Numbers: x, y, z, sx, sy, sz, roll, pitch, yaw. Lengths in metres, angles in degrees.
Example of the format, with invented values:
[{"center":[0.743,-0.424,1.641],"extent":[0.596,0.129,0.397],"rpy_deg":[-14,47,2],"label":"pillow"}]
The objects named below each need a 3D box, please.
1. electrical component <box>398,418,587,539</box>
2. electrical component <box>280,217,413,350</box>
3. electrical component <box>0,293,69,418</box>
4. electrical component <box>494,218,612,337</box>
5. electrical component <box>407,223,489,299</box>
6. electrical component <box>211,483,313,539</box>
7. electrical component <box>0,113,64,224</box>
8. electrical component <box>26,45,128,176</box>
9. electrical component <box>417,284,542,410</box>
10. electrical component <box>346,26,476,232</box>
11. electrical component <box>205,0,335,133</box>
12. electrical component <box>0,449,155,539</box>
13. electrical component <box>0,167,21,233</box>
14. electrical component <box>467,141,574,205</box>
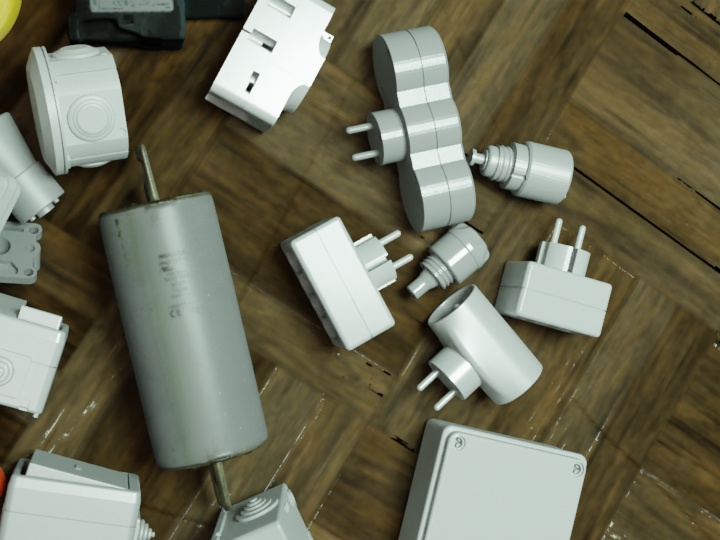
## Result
[{"center":[0.091,0.169,0.757],"extent":[0.109,0.056,0.108],"rpy_deg":[14,87,-13],"label":"electrical component"},{"center":[0.000,0.000,0.739],"extent":[0.076,0.047,0.083],"rpy_deg":[-29,97,-12],"label":"electrical component"},{"center":[-0.217,0.050,0.663],"extent":[0.062,0.096,0.061],"rpy_deg":[18,86,-13],"label":"electrical component"},{"center":[0.143,0.002,0.772],"extent":[0.066,0.047,0.076],"rpy_deg":[16,87,-13],"label":"electrical component"},{"center":[0.060,-0.003,0.759],"extent":[0.061,0.035,0.035],"rpy_deg":[-40,99,-7],"label":"electrical component"},{"center":[-0.055,0.196,0.702],"extent":[0.048,0.099,0.099],"rpy_deg":[-24,96,1],"label":"electrical component"},{"center":[-0.222,-0.062,0.690],"extent":[0.044,0.044,0.065],"rpy_deg":[-40,103,-10],"label":"electrical component"},{"center":[-0.179,-0.103,0.680],"extent":[0.051,0.080,0.080],"rpy_deg":[-11,93,-18],"label":"electrical component"},{"center":[0.075,0.064,0.758],"extent":[0.079,0.044,0.077],"rpy_deg":[-42,99,-9],"label":"electrical component"},{"center":[0.027,-0.094,0.741],"extent":[0.074,0.052,0.138],"rpy_deg":[-13,94,-13],"label":"electrical component"},{"center":[-0.057,-0.142,0.722],"extent":[0.056,0.050,0.089],"rpy_deg":[28,84,-11],"label":"electrical component"},{"center":[-0.178,0.154,0.691],"extent":[0.096,0.062,0.061],"rpy_deg":[11,88,-13],"label":"electrical component"},{"center":[-0.272,-0.032,0.635],"extent":[0.109,0.056,0.108],"rpy_deg":[32,97,29],"label":"electrical component"},{"center":[0.115,-0.072,0.768],"extent":[0.078,0.040,0.040],"rpy_deg":[11,88,-12],"label":"electrical component"}]
